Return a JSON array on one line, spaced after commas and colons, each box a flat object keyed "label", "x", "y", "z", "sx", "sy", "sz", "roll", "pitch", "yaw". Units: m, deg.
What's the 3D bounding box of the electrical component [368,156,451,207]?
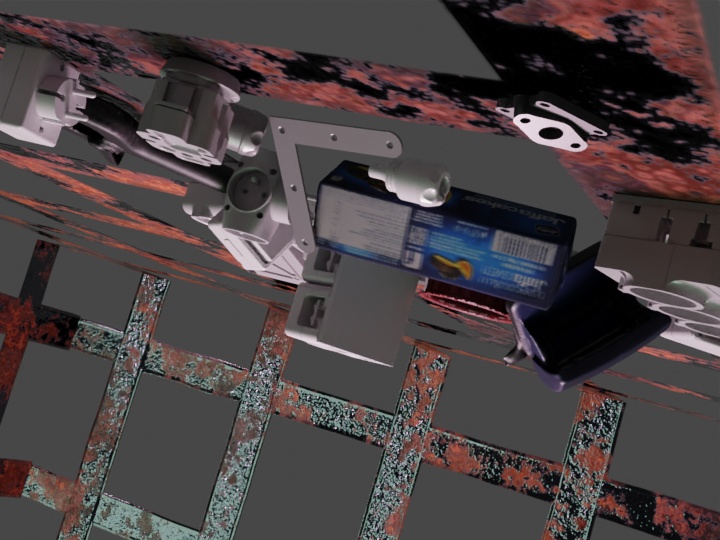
[{"label": "electrical component", "x": 0.035, "y": -0.069, "z": 0.806, "sx": 0.061, "sy": 0.035, "sz": 0.035, "roll": 16, "pitch": 174, "yaw": 26}]

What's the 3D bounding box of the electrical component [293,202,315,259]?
[{"label": "electrical component", "x": -0.030, "y": -0.036, "z": 1.129, "sx": 0.096, "sy": 0.061, "sz": 0.062, "roll": 15, "pitch": 173, "yaw": 17}]

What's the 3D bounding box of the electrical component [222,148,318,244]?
[{"label": "electrical component", "x": -0.074, "y": -0.062, "z": 0.950, "sx": 0.079, "sy": 0.077, "sz": 0.044, "roll": 14, "pitch": 173, "yaw": 18}]

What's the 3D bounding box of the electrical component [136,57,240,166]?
[{"label": "electrical component", "x": -0.116, "y": -0.110, "z": 0.739, "sx": 0.058, "sy": 0.057, "sz": 0.078, "roll": 16, "pitch": 173, "yaw": 10}]

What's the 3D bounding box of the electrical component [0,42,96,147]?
[{"label": "electrical component", "x": -0.238, "y": -0.132, "z": 0.826, "sx": 0.077, "sy": 0.065, "sz": 0.047, "roll": 14, "pitch": 173, "yaw": 21}]

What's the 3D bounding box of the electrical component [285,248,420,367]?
[{"label": "electrical component", "x": 0.000, "y": 0.000, "z": 0.960, "sx": 0.089, "sy": 0.150, "sz": 0.062, "roll": 22, "pitch": 171, "yaw": -38}]

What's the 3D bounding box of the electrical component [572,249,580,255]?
[{"label": "electrical component", "x": 0.193, "y": 0.008, "z": 1.000, "sx": 0.077, "sy": 0.044, "sz": 0.079, "roll": 20, "pitch": 170, "yaw": -24}]

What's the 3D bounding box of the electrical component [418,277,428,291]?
[{"label": "electrical component", "x": 0.085, "y": -0.008, "z": 1.090, "sx": 0.048, "sy": 0.066, "sz": 0.055, "roll": 14, "pitch": -168, "yaw": 23}]

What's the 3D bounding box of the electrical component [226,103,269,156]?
[{"label": "electrical component", "x": -0.102, "y": -0.110, "z": 0.807, "sx": 0.061, "sy": 0.035, "sz": 0.035, "roll": 20, "pitch": 173, "yaw": -6}]

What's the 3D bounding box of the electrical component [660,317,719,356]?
[{"label": "electrical component", "x": 0.310, "y": 0.040, "z": 0.908, "sx": 0.096, "sy": 0.061, "sz": 0.061, "roll": 18, "pitch": 173, "yaw": -15}]

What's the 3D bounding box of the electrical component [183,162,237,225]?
[{"label": "electrical component", "x": -0.135, "y": -0.073, "z": 1.088, "sx": 0.054, "sy": 0.059, "sz": 0.095, "roll": 22, "pitch": 172, "yaw": -36}]

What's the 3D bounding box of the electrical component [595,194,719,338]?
[{"label": "electrical component", "x": 0.243, "y": 0.003, "z": 0.765, "sx": 0.089, "sy": 0.061, "sz": 0.150, "roll": 11, "pitch": 171, "yaw": 41}]

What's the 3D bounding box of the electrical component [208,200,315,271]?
[{"label": "electrical component", "x": -0.084, "y": -0.052, "z": 1.019, "sx": 0.061, "sy": 0.096, "sz": 0.061, "roll": 51, "pitch": 161, "yaw": -18}]

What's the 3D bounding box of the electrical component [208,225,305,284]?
[{"label": "electrical component", "x": -0.097, "y": -0.035, "z": 1.216, "sx": 0.109, "sy": 0.056, "sz": 0.108, "roll": 13, "pitch": 156, "yaw": 31}]
